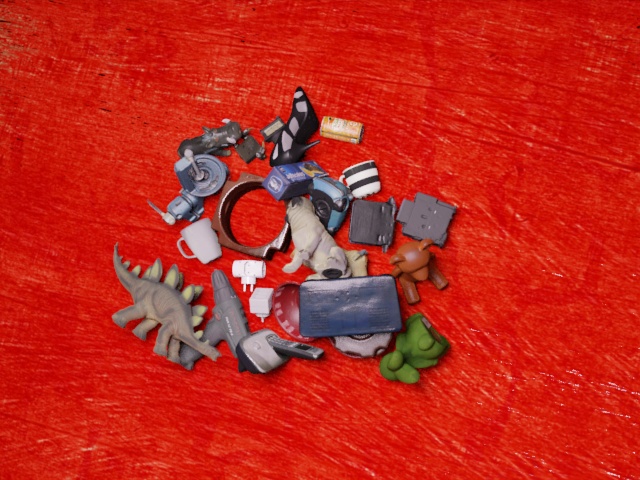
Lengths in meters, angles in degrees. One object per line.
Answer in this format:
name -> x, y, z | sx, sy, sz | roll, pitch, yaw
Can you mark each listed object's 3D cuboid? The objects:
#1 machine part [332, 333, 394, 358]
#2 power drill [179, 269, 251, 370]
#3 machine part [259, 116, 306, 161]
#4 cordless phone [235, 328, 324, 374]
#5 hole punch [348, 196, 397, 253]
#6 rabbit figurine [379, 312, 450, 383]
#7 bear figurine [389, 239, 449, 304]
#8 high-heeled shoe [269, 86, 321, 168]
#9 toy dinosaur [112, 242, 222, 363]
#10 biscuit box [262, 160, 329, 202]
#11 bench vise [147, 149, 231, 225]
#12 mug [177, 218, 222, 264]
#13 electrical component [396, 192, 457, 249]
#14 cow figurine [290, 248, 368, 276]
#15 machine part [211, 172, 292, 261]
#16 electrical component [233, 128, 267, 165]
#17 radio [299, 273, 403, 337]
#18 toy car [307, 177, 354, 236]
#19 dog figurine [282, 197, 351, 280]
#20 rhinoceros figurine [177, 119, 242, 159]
machine part -> 0.097, 0.193, 1.274 | 0.179, 0.056, 0.179 | -1, 83, 8
power drill -> -0.287, 0.217, 1.377 | 0.207, 0.086, 0.232 | -30, 80, -4
machine part -> -0.097, -0.261, 1.431 | 0.084, 0.039, 0.139 | -38, 77, -7
cordless phone -> -0.095, 0.276, 1.287 | 0.184, 0.146, 0.088 | 4, 97, 28
hole punch -> 0.128, -0.040, 1.347 | 0.116, 0.092, 0.142 | 8, 83, -2
rabbit figurine -> 0.212, 0.280, 1.268 | 0.121, 0.159, 0.170 | 45, 105, 1
bear figurine -> 0.232, 0.070, 1.257 | 0.120, 0.195, 0.132 | -29, 80, 1
high-heeled shoe -> -0.079, -0.291, 1.398 | 0.145, 0.086, 0.249 | -22, 53, 11
toy dinosaur -> -0.409, 0.155, 1.347 | 0.472, 0.105, 0.198 | 29, 72, 25
biscuit box -> -0.058, -0.149, 1.324 | 0.059, 0.202, 0.063 | 46, 118, 11
bench vise -> -0.327, -0.144, 1.355 | 0.224, 0.240, 0.129 | -35, 75, -14
mug -> -0.314, 0.013, 1.403 | 0.109, 0.081, 0.107 | -30, 88, 2
electrical component -> 0.261, -0.052, 1.341 | 0.134, 0.058, 0.115 | 19, 83, 10
cow figurine -> 0.036, 0.049, 1.348 | 0.195, 0.085, 0.127 | 34, 91, 14
machine part -> -0.163, -0.059, 1.388 | 0.202, 0.087, 0.201 | 17, 85, 11
electrical component -> -0.188, -0.250, 1.437 | 0.078, 0.045, 0.102 | -34, 79, 1
radio -> 0.067, 0.147, 1.215 | 0.230, 0.073, 0.131 | -5, 87, 6
toy car -> 0.033, -0.092, 1.350 | 0.109, 0.161, 0.103 | 32, 47, 26
dog figurine -> -0.002, -0.006, 1.285 | 0.121, 0.172, 0.190 | -32, 41, 39
rhinoceros figurine -> -0.287, -0.261, 1.412 | 0.190, 0.112, 0.073 | -15, 78, 22
